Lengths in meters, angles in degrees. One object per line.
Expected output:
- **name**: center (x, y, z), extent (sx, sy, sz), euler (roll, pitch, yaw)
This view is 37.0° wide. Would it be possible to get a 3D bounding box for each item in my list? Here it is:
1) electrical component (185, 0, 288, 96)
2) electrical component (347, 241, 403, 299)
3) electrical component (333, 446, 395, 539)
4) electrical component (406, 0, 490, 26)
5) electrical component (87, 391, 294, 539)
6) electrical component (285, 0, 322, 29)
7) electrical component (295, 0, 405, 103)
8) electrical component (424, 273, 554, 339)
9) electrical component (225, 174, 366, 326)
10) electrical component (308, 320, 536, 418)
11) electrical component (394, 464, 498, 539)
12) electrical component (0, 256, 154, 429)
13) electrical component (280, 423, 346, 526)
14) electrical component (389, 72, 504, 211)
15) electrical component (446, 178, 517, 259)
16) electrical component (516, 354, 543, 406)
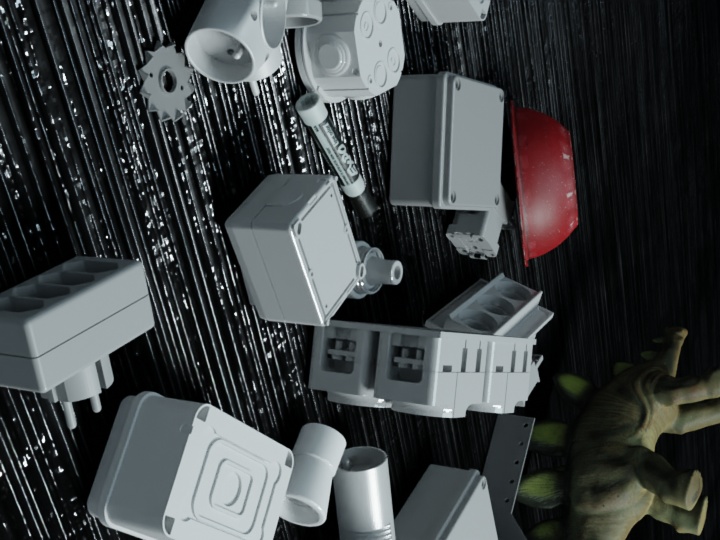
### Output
- **electrical component**: center (-0.069, -0.143, 0.661), extent (0.079, 0.044, 0.077), euler (76, 25, -51)
- **electrical component**: center (0.000, 0.000, 0.782), extent (0.048, 0.062, 0.048), euler (-12, 104, -59)
- **electrical component**: center (0.003, 0.182, 0.828), extent (0.043, 0.043, 0.081), euler (-30, 119, -55)
- **electrical component**: center (0.075, -0.267, 0.885), extent (0.078, 0.057, 0.113), euler (41, 60, -55)
- **electrical component**: center (-0.097, 0.125, 0.633), extent (0.113, 0.057, 0.078), euler (43, 57, -53)
- **electrical component**: center (-0.046, -0.185, 0.704), extent (0.040, 0.040, 0.046), euler (-6, 94, -60)
- **electrical component**: center (-0.007, -0.159, 0.762), extent (0.080, 0.051, 0.080), euler (-12, 104, -59)
- **electrical component**: center (0.117, 0.056, 0.989), extent (0.121, 0.079, 0.063), euler (-31, 142, -55)
- **electrical component**: center (-0.042, -0.009, 0.708), extent (0.061, 0.061, 0.096), euler (-54, 137, -43)
- **electrical component**: center (0.053, 0.076, 0.839), extent (0.186, 0.105, 0.060), euler (10, 85, -60)
- **electrical component**: center (0.073, 0.246, 0.945), extent (0.108, 0.056, 0.108), euler (-48, 133, -47)
- **electrical component**: center (-0.147, 0.043, 0.546), extent (0.083, 0.047, 0.075), euler (-36, 124, -53)
- **electrical component**: center (-0.035, 0.142, 0.762), extent (0.044, 0.044, 0.065), euler (64, 37, -41)
- **electrical component**: center (0.074, -0.105, 0.903), extent (0.109, 0.056, 0.108), euler (-4, 97, -60)
- **electrical component**: center (0.109, -0.048, 0.987), extent (0.081, 0.042, 0.063), euler (47, 54, -52)
- **electrical component**: center (0.147, 0.096, 1.070), extent (0.081, 0.042, 0.063), euler (-46, 128, -49)
